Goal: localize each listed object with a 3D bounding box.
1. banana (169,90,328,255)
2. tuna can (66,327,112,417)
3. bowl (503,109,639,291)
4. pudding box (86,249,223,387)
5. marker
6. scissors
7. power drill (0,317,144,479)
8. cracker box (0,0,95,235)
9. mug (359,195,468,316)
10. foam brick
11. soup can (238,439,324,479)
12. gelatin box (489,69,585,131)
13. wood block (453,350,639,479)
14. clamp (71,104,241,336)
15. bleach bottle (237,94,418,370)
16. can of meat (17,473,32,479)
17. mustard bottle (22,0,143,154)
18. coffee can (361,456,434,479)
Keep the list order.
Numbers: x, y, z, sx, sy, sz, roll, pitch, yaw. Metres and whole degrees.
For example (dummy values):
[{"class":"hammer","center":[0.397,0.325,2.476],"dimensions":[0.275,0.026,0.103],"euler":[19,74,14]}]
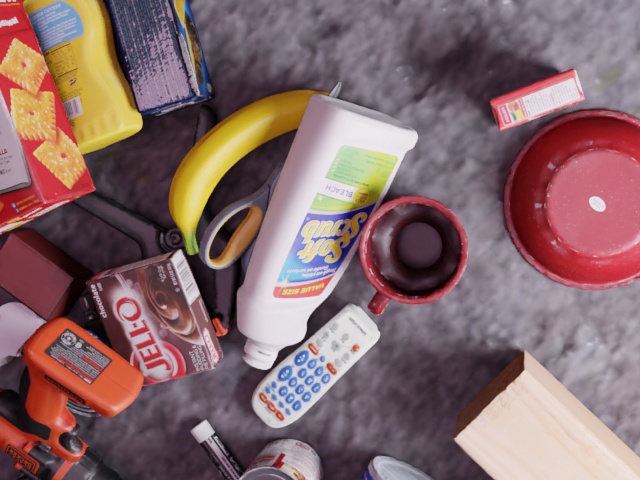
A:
[{"class":"banana","center":[-0.073,-0.079,0.965],"dimensions":[0.198,0.037,0.069],"euler":[-45,119,-1]},{"class":"tuna can","center":[-0.224,0.124,1.008],"dimensions":[0.086,0.033,0.086],"euler":[13,128,17]},{"class":"bowl","center":[0.240,-0.033,0.924],"dimensions":[0.162,0.055,0.162],"euler":[1,94,10]},{"class":"pudding box","center":[-0.150,0.073,0.975],"dimensions":[0.090,0.039,0.113],"euler":[-16,101,16]},{"class":"marker","center":[-0.081,0.225,1.017],"dimensions":[0.020,0.020,0.121],"euler":[-37,88,10]},{"class":"scissors","center":[-0.027,-0.043,0.974],"dimensions":[0.201,0.016,0.096],"euler":[-46,130,-4]},{"class":"power drill","center":[-0.226,0.169,0.978],"dimensions":[0.184,0.057,0.188],"euler":[34,132,0]},{"class":"cracker box","center":[-0.314,-0.114,0.980],"dimensions":[0.164,0.071,0.214],"euler":[-21,90,36]},{"class":"mug","center":[0.079,0.016,0.941],"dimensions":[0.093,0.081,0.117],"euler":[31,99,6]},{"class":"foam brick","center":[-0.268,0.033,1.018],"dimensions":[0.078,0.053,0.051],"euler":[36,99,6]},{"class":"soup can","center":[-0.037,0.224,0.967],"dimensions":[0.068,0.102,0.068],"euler":[1,95,9]},{"class":"gelatin box","center":[0.183,-0.119,0.909],"dimensions":[0.073,0.089,0.030],"euler":[-20,94,11]},{"class":"wood block","center":[0.222,0.205,0.927],"dimensions":[0.206,0.090,0.090],"euler":[44,101,4]},{"class":"clamp","center":[-0.127,-0.012,0.998],"dimensions":[0.164,0.036,0.210],"euler":[-32,91,7]},{"class":"bleach bottle","center":[-0.006,0.001,0.958],"dimensions":[0.102,0.068,0.251],"euler":[12,107,-36]},{"class":"can of meat","center":[-0.266,0.271,1.020],"dimensions":[0.102,0.084,0.057],"euler":[33,99,6]},{"class":"mustard bottle","center":[-0.232,-0.179,0.989],"dimensions":[0.096,0.058,0.191],"euler":[-17,91,35]},{"class":"coffee can","center":[0.055,0.280,0.956],"dimensions":[0.103,0.102,0.140],"euler":[32,99,6]}]
